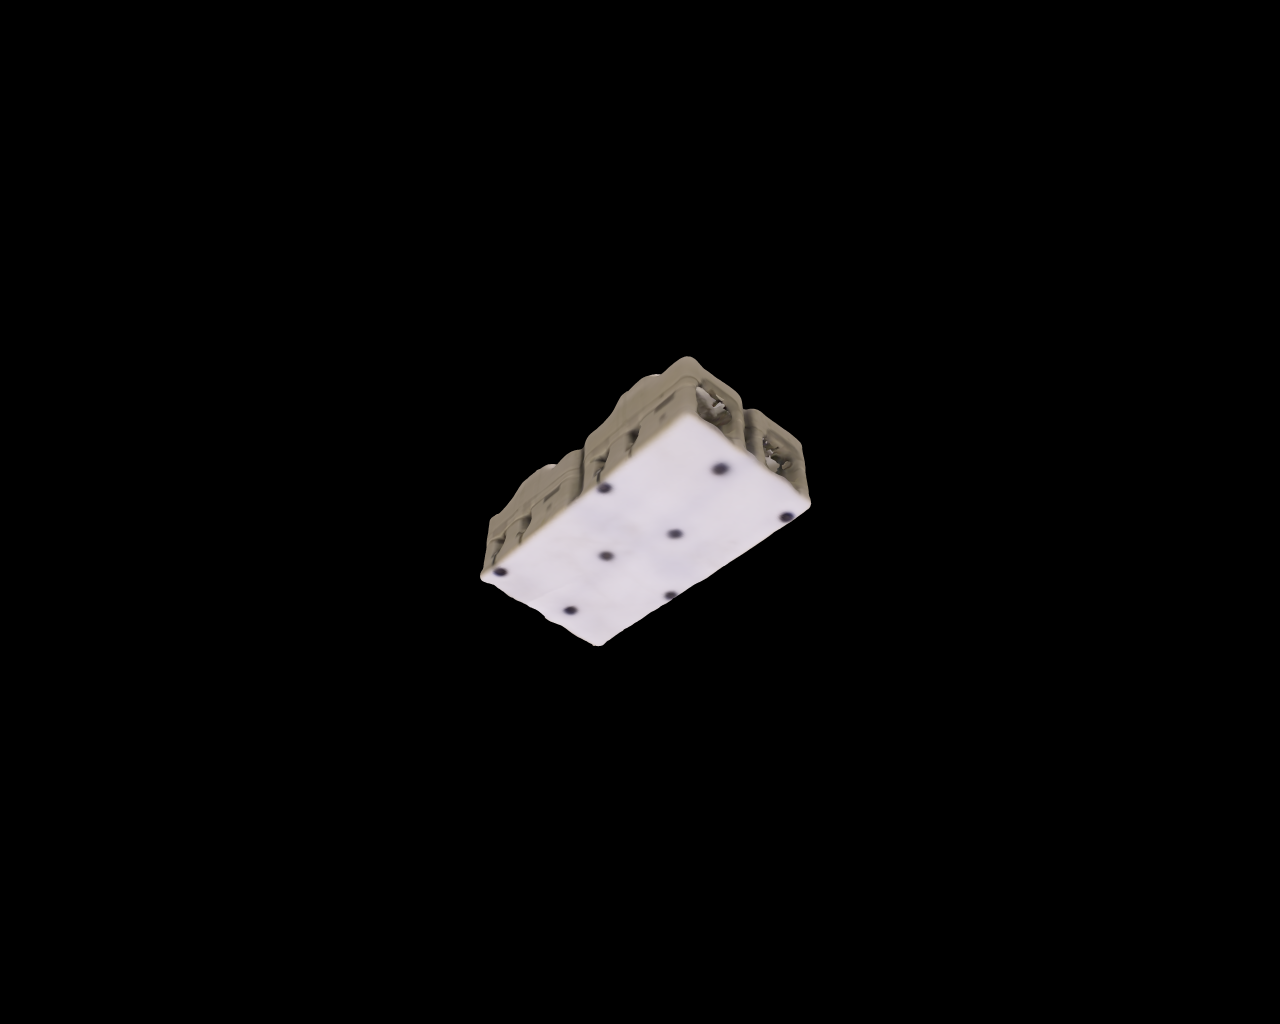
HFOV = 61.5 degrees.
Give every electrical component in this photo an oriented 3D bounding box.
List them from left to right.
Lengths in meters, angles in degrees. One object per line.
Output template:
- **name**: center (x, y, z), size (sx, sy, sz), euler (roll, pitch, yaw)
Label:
- **electrical component**: center (0.001, -0.003, 0.650), size (0.105, 0.060, 0.186), euler (33, -54, -29)
